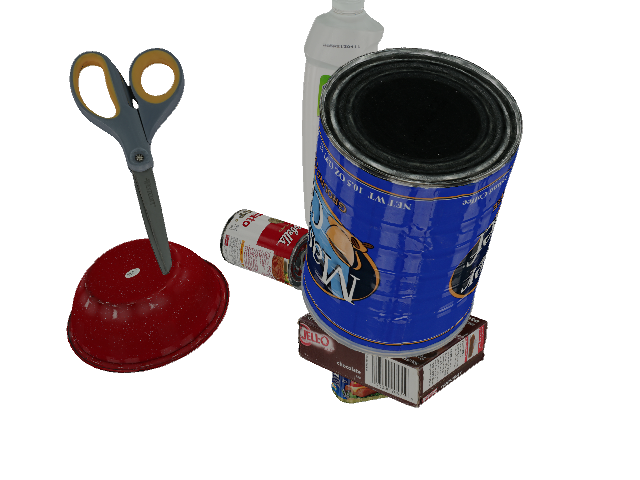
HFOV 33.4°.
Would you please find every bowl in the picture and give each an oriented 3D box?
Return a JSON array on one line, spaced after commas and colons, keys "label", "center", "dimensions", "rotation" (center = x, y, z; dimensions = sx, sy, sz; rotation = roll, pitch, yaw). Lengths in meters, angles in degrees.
[{"label": "bowl", "center": [-0.171, 0.048, 1.011], "dimensions": [0.162, 0.055, 0.162], "rotation": [-8, 41, 7]}]

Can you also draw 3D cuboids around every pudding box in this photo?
[{"label": "pudding box", "center": [0.053, 0.073, 0.795], "dimensions": [0.114, 0.039, 0.089], "rotation": [22, 33, 34]}]

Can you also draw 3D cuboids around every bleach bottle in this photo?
[{"label": "bleach bottle", "center": [0.033, -0.128, 1.066], "dimensions": [0.102, 0.251, 0.068], "rotation": [-1, 31, -3]}]

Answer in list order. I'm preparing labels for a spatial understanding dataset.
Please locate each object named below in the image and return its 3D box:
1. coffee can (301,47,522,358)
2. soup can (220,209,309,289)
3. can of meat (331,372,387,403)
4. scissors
[{"label": "coffee can", "center": [0.045, -0.018, 0.581], "dimensions": [0.102, 0.103, 0.140], "rotation": [0, -42, -6]}, {"label": "soup can", "center": [-0.055, 0.009, 1.216], "dimensions": [0.102, 0.068, 0.068], "rotation": [19, 10, 31]}, {"label": "can of meat", "center": [0.066, 0.164, 1.421], "dimensions": [0.102, 0.084, 0.057], "rotation": [-6, 26, -22]}, {"label": "scissors", "center": [-0.122, -0.073, 0.805], "dimensions": [0.096, 0.202, 0.016], "rotation": [-27, -23, -17]}]
